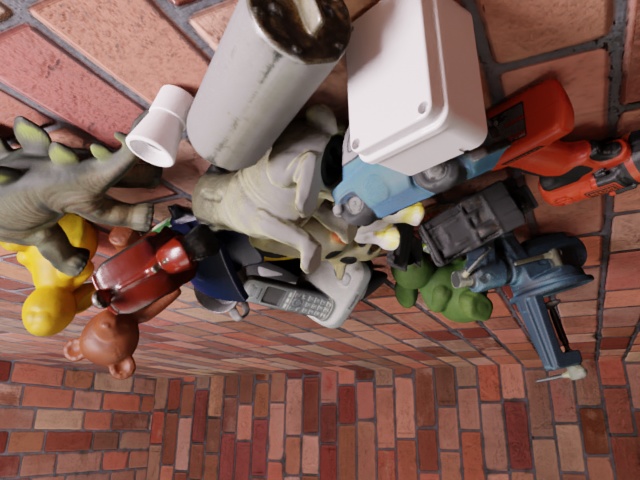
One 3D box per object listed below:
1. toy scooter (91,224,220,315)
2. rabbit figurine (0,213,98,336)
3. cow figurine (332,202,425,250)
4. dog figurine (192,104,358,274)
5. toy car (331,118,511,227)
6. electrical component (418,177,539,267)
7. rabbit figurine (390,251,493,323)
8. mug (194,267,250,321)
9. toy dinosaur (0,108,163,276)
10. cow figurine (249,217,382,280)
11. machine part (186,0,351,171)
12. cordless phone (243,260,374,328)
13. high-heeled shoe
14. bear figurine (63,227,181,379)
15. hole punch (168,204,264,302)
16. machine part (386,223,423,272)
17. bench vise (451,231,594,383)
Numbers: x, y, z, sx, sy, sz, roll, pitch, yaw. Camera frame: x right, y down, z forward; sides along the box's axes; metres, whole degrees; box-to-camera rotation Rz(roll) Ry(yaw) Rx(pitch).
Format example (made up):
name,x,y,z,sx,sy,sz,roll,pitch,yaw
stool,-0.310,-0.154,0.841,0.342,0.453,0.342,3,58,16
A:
name,x,y,z,sx,sy,sz,roll,pitch,yaw
toy scooter,-0.195,0.036,0.603,0.135,0.075,0.184,-34,-172,-26
rabbit figurine,-0.394,0.060,0.790,0.122,0.173,0.162,-1,156,-8
cow figurine,0.070,-0.052,0.609,0.098,0.068,0.167,9,151,-13
dog figurine,-0.062,-0.070,0.560,0.191,0.172,0.121,20,-156,27
toy car,0.077,-0.081,0.478,0.162,0.103,0.109,-22,179,37
electrical component,0.186,-0.021,0.639,0.134,0.058,0.115,-29,174,9
rabbit figurine,0.190,0.059,0.909,0.170,0.121,0.159,27,160,-15
mug,-0.154,0.084,0.942,0.081,0.109,0.107,-35,-178,16
toy dinosaur,-0.341,-0.044,0.609,0.472,0.105,0.198,-24,143,32
cow figurine,-0.002,-0.002,0.734,0.195,0.085,0.127,6,154,-22
machine part,-0.047,-0.121,0.410,0.079,0.079,0.243,9,159,-23
cordless phone,-0.024,0.057,0.844,0.184,0.089,0.146,13,122,-24
high-heeled shoe,-0.004,0.051,0.950,0.249,0.086,0.145,-15,130,-7
bear figurine,-0.288,0.092,0.788,0.120,0.196,0.131,25,148,2
hole punch,-0.149,0.023,0.738,0.116,0.092,0.142,-7,131,15
machine part,0.120,0.006,0.765,0.039,0.084,0.138,0,170,19
bench vise,0.308,0.086,0.773,0.223,0.240,0.129,-7,162,-28
